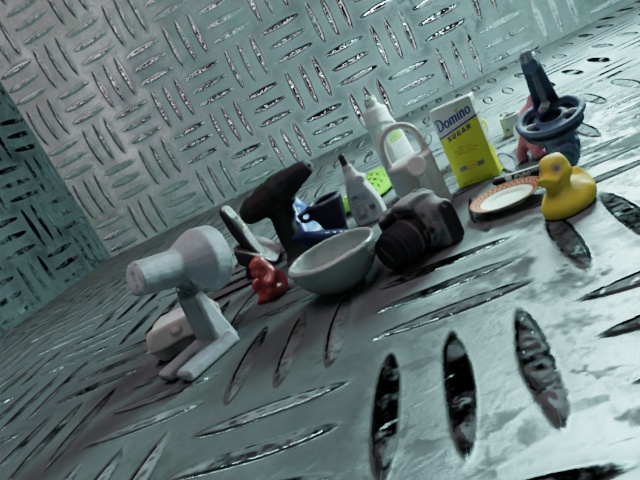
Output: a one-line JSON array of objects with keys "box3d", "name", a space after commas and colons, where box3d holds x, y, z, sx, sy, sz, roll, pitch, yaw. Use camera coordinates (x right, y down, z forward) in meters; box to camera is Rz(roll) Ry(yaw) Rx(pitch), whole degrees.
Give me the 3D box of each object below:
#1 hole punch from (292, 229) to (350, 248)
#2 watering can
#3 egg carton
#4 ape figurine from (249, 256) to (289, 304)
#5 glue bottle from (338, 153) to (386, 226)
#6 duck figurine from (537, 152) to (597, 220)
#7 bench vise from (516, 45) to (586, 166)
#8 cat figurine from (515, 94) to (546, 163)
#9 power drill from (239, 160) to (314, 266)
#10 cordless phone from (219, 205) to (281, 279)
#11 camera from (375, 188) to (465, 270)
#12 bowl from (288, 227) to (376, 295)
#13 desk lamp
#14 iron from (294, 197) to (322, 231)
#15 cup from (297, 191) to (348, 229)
[{"box3d": [0.011, 0.004, 1.168, 0.101, 0.091, 0.108, -35, 15, -30], "name": "hole punch"}, {"box3d": [0.189, -0.146, 1.157, 0.101, 0.194, 0.172, -32, 14, -16], "name": "watering can"}, {"box3d": [-0.265, 0.174, 1.123, 0.150, 0.069, 0.107, -27, 13, 3], "name": "egg carton"}, {"box3d": [-0.110, 0.074, 1.141, 0.076, 0.092, 0.077, -30, 14, -10], "name": "ape figurine"}, {"box3d": [0.085, -0.119, 1.305, 0.078, 0.173, 0.037, -21, 15, 27], "name": "glue bottle"}, {"box3d": [0.356, -0.089, 0.844, 0.105, 0.086, 0.077, -36, 16, -31], "name": "duck figurine"}, {"box3d": [0.403, -0.246, 1.052, 0.121, 0.220, 0.207, -26, 13, 9], "name": "bench vise"}, {"box3d": [0.436, -0.237, 1.176, 0.128, 0.118, 0.067, -37, 17, -36], "name": "cat figurine"}, {"box3d": [-0.067, -0.054, 1.284, 0.229, 0.208, 0.076, -19, 16, 33], "name": "power drill"}, {"box3d": [-0.175, -0.013, 1.399, 0.094, 0.185, 0.147, -26, 13, 8], "name": "cordless phone"}, {"box3d": [0.143, -0.017, 0.964, 0.137, 0.101, 0.142, -36, 15, -30], "name": "camera"}, {"box3d": [0.032, 0.048, 0.996, 0.167, 0.075, 0.167, -26, 13, 7], "name": "bowl"}, {"box3d": [-0.229, 0.102, 1.004, 0.117, 0.214, 0.204, -15, 18, 42], "name": "desk lamp"}, {"box3d": [-0.071, -0.069, 1.498, 0.118, 0.141, 0.258, -28, 13, -3], "name": "iron"}, {"box3d": [0.014, -0.051, 1.360, 0.118, 0.095, 0.091, -29, 13, -4], "name": "cup"}]
